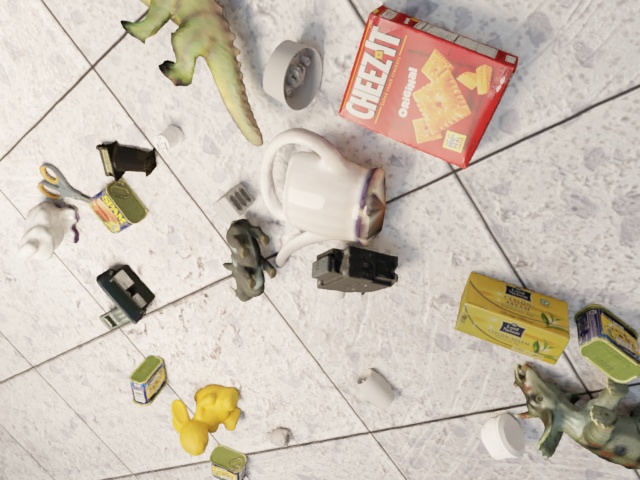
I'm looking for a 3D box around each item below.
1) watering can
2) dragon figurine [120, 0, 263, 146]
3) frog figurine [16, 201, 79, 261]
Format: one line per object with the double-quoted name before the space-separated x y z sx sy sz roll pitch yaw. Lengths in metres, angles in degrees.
"watering can" 0.003 -0.046 0.913 0.225 0.106 0.339 16 138 13
"dragon figurine" -0.161 -0.365 0.792 0.239 0.124 0.408 -39 100 27
"frog figurine" -0.638 -0.010 1.170 0.122 0.163 0.135 43 127 -4
